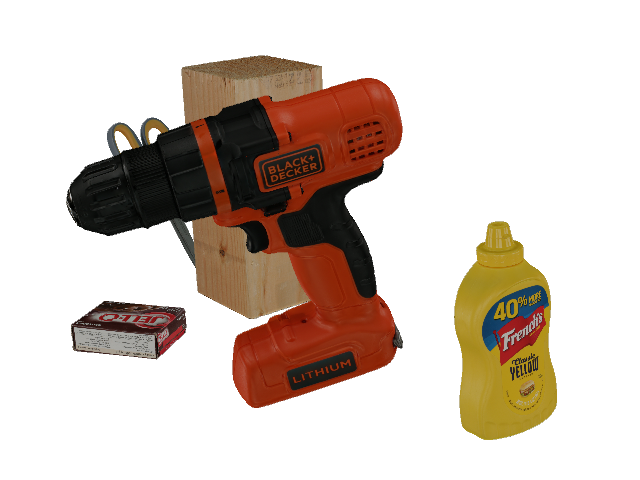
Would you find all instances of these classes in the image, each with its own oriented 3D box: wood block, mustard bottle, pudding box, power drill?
[{"bbox_3d":[-0.056,-0.050,0.932,0.090,0.206,0.091,-16,24,-35],"label":"wood block"},{"bbox_3d":[0.165,0.076,0.955,0.096,0.191,0.058,-16,20,-28],"label":"mustard bottle"},{"bbox_3d":[-0.231,0.107,1.290,0.114,0.039,0.090,2,15,15],"label":"pudding box"},{"bbox_3d":[-0.034,0.009,0.613,0.184,0.187,0.057,-16,39,-5],"label":"power drill"}]

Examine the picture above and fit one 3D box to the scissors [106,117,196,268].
[{"bbox_3d":[-0.168,-0.058,1.224,0.016,0.201,0.096,-23,20,42],"label":"scissors"}]
